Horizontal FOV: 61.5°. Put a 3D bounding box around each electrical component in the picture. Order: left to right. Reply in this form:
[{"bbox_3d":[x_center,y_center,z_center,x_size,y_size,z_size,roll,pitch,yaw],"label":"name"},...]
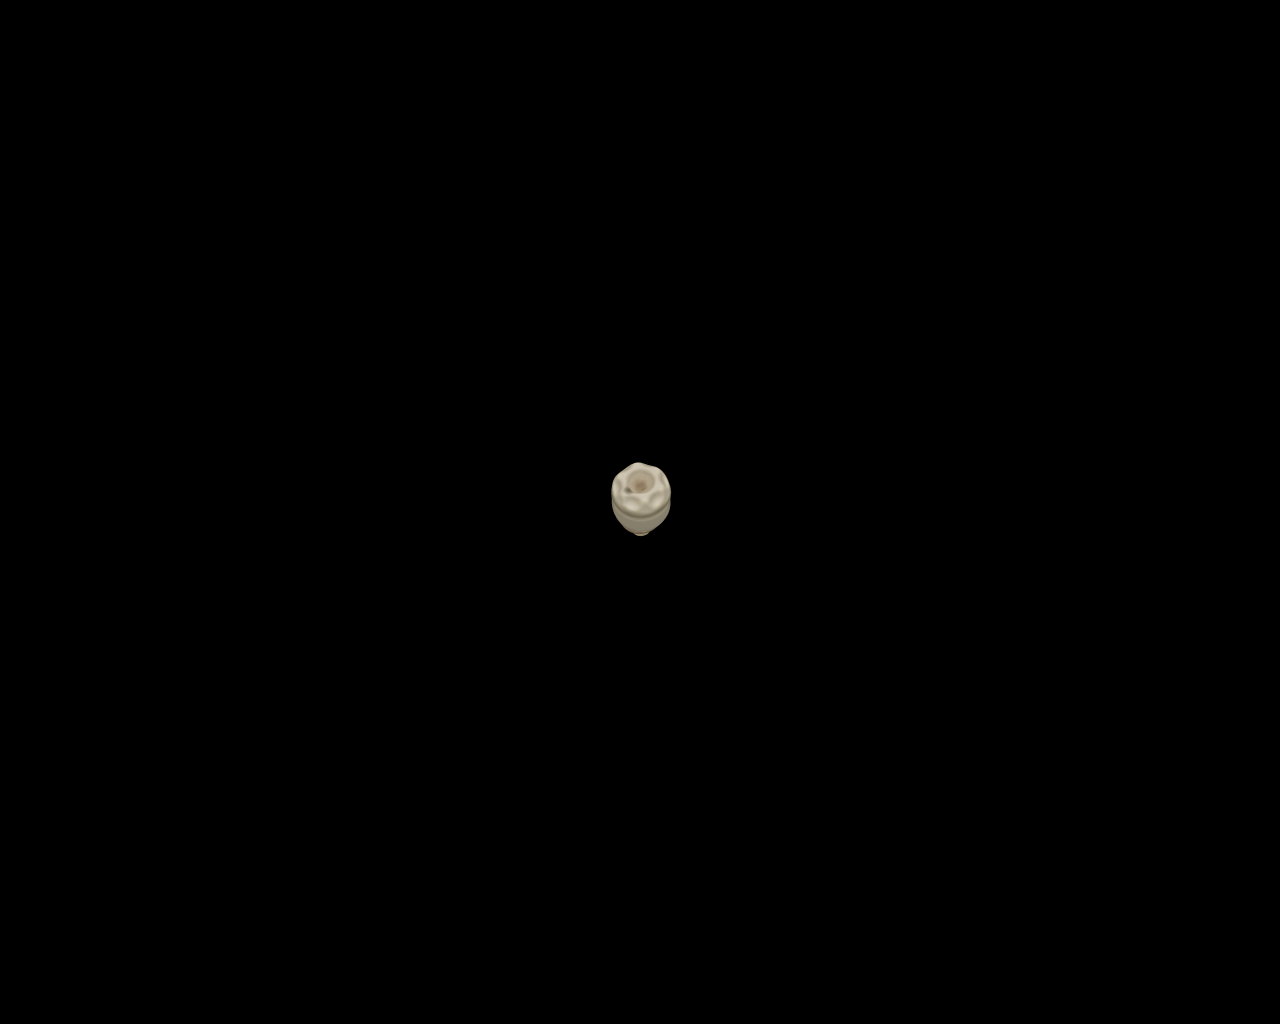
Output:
[{"bbox_3d":[0.001,-0.003,0.650,0.035,0.035,0.061,0,-31,0],"label":"electrical component"}]
